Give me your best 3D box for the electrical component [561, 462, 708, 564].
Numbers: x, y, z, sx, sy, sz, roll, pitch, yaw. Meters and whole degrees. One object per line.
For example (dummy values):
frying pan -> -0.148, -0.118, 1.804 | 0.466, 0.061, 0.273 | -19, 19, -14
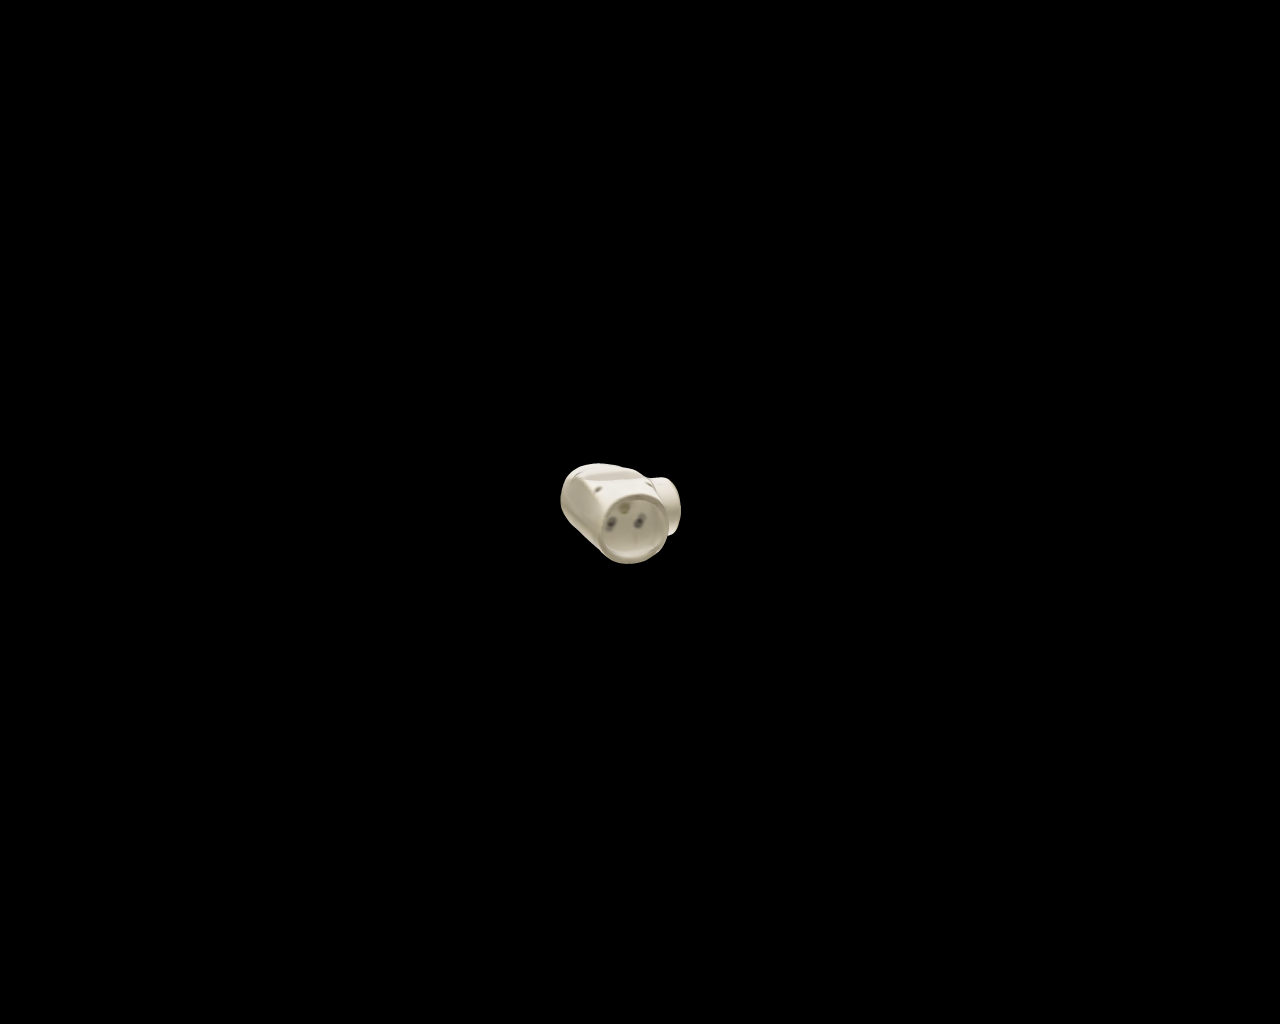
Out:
electrical component -> 0.001, -0.003, 0.650 | 0.079, 0.043, 0.077 | -6, 17, -19
